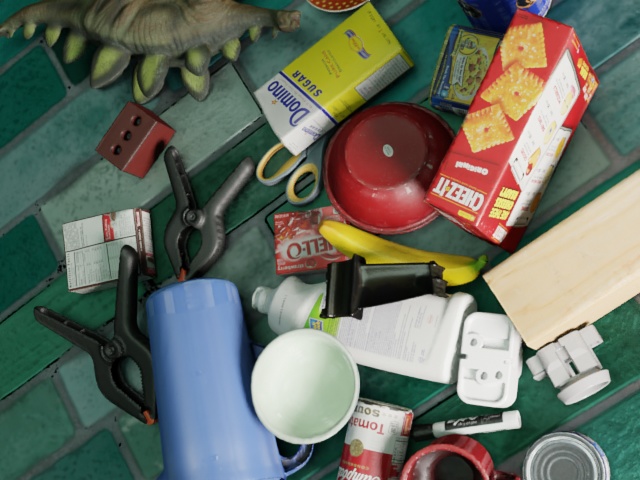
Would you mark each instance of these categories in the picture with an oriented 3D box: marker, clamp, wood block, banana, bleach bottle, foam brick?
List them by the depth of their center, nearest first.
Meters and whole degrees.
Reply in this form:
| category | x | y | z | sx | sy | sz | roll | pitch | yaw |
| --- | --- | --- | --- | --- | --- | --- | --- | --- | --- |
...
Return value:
| category | x | y | z | sx | sy | sz | roll | pitch | yaw |
| --- | --- | --- | --- | --- | --- | --- | --- | --- | --- |
| wood block | 0.282 | 0.019 | 1.085 | 0.206 | 0.090 | 0.090 | -35 | 69 | 13 |
| marker | 0.154 | 0.200 | 1.142 | 0.121 | 0.020 | 0.020 | -12 | 77 | 19 |
| banana | 0.094 | 0.017 | 1.174 | 0.198 | 0.069 | 0.037 | 11 | 49 | 22 |
| bleach bottle | 0.040 | 0.084 | 1.186 | 0.251 | 0.068 | 0.102 | 13 | 83 | 26 |
| clamp | -0.239 | 0.121 | 1.284 | 0.165 | 0.036 | 0.210 | -40 | 78 | 20 |
| clamp | -0.155 | -0.034 | 1.296 | 0.120 | 0.039 | 0.171 | 19 | 88 | 27 |
| foam brick | -0.230 | -0.125 | 1.334 | 0.053 | 0.051 | 0.078 | 37 | 95 | 23 |

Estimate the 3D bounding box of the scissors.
| category | x | y | z | sx | sy | sz | roll | pitch | yaw |
| --- | --- | --- | --- | --- | --- | --- | --- | --- | --- |
| scissors | 0.014 | -0.115 | 1.254 | 0.202 | 0.016 | 0.096 | -34 | 67 | 13 |

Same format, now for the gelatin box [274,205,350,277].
| category | x | y | z | sx | sy | sz | roll | pitch | yaw |
| --- | --- | --- | --- | --- | --- | --- | --- | --- | --- |
| gelatin box | -0.008 | 0.001 | 1.235 | 0.089 | 0.030 | 0.073 | -7 | 78 | 21 |

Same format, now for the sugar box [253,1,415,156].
| category | x | y | z | sx | sy | sz | roll | pitch | yaw |
| --- | --- | --- | --- | --- | --- | --- | --- | --- | --- |
| sugar box | 0.014 | -0.188 | 1.242 | 0.176 | 0.048 | 0.093 | -36 | 53 | 9 |

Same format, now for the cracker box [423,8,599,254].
| category | x | y | z | sx | sy | sz | roll | pitch | yaw |
| --- | --- | --- | --- | --- | --- | --- | --- | --- | --- |
| cracker box | 0.200 | -0.106 | 1.100 | 0.072 | 0.164 | 0.214 | 27 | 91 | 25 |

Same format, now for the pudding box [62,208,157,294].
| category | x | y | z | sx | sy | sz | roll | pitch | yaw |
| --- | --- | --- | --- | --- | --- | --- | --- | --- | --- |
| pudding box | -0.264 | 0.013 | 1.331 | 0.114 | 0.039 | 0.090 | -12 | 79 | 22 |

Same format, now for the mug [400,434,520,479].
| category | x | y | z | sx | sy | sz | roll | pitch | yaw |
| --- | --- | --- | --- | --- | --- | --- | --- | --- | --- |
| mug | 0.147 | 0.247 | 1.096 | 0.117 | 0.081 | 0.093 | -4 | 91 | 17 |

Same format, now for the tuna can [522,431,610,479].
| category | x | y | z | sx | sy | sz | roll | pitch | yaw |
| --- | --- | --- | --- | --- | --- | --- | --- | --- | --- |
| tuna can | 0.251 | 0.238 | 1.089 | 0.086 | 0.033 | 0.086 | -4 | 79 | 21 |

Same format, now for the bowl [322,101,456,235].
| category | x | y | z | sx | sy | sz | roll | pitch | yaw |
| --- | --- | --- | --- | --- | --- | --- | --- | --- | --- |
| bowl | 0.077 | -0.090 | 1.189 | 0.162 | 0.055 | 0.162 | -3 | 73 | 11 |

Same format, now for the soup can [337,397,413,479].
| category | x | y | z | sx | sy | sz | roll | pitch | yaw |
| --- | --- | --- | --- | --- | --- | --- | --- | --- | --- |
| soup can | 0.059 | 0.226 | 1.149 | 0.069 | 0.068 | 0.102 | 10 | 84 | 23 |

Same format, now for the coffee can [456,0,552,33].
| category | x | y | z | sx | sy | sz | roll | pitch | yaw |
| --- | --- | --- | --- | --- | --- | --- | --- | --- | --- |
| coffee can | 0.188 | -0.288 | 1.149 | 0.103 | 0.140 | 0.103 | -4 | 79 | 21 |

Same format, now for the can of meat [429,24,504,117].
| category | x | y | z | sx | sy | sz | roll | pitch | yaw |
| --- | --- | --- | --- | --- | --- | --- | --- | --- | --- |
| can of meat | 0.175 | -0.183 | 1.181 | 0.084 | 0.057 | 0.102 | 17 | 89 | 25 |

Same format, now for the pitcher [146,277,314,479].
| category | x | y | z | sx | sy | sz | roll | pitch | yaw |
| --- | --- | --- | --- | --- | --- | --- | --- | --- | --- |
| pitcher | -0.115 | 0.169 | 1.205 | 0.145 | 0.149 | 0.243 | -26 | 68 | 37 |
